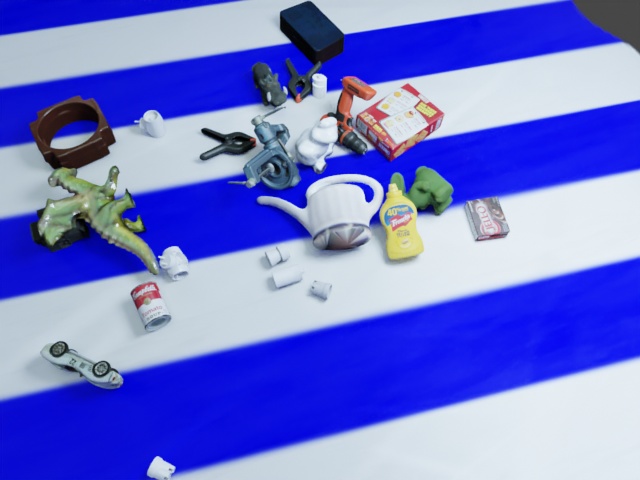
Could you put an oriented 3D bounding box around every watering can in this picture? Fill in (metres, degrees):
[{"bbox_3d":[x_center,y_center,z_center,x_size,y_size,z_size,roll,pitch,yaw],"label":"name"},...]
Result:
[{"bbox_3d":[0.004,-0.069,1.377,0.347,0.102,0.229,-12,56,5],"label":"watering can"}]

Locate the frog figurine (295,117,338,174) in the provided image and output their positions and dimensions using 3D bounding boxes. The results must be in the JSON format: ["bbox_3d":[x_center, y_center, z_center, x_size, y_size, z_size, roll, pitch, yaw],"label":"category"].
[{"bbox_3d":[-0.011,-0.286,1.458,0.124,0.156,0.139,36,68,19],"label":"frog figurine"}]

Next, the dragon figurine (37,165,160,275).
[{"bbox_3d":[-0.589,-0.048,1.327,0.244,0.119,0.417,-21,63,-19],"label":"dragon figurine"}]
